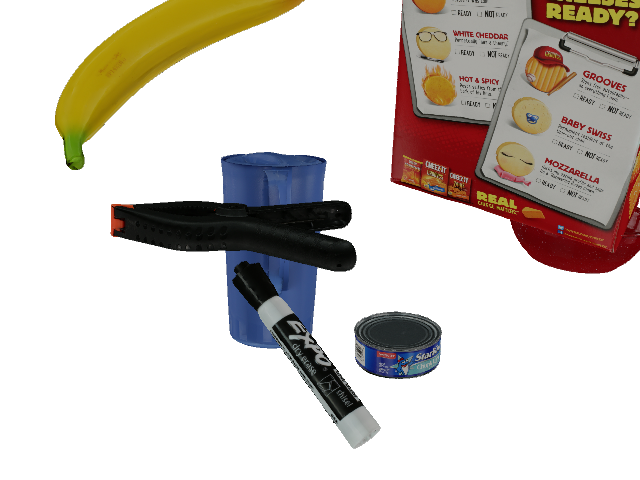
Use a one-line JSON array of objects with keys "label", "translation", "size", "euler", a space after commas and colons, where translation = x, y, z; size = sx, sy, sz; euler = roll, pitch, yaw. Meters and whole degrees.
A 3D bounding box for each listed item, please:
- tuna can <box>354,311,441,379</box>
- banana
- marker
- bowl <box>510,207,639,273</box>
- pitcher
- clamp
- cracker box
[{"label": "tuna can", "translation": [0.076, 0.103, 1.050], "size": [0.086, 0.034, 0.086], "euler": [-1, 21, 0]}, {"label": "banana", "translation": [-0.097, -0.117, 0.672], "size": [0.070, 0.197, 0.037], "euler": [40, -20, 23]}, {"label": "marker", "translation": [-0.010, 0.060, 0.585], "size": [0.020, 0.121, 0.020], "euler": [-34, -18, -13]}, {"label": "bowl", "translation": [0.266, -0.006, 1.108], "size": [0.162, 0.055, 0.162], "euler": [5, 18, -2]}, {"label": "pitcher", "translation": [-0.061, 0.011, 1.356], "size": [0.145, 0.243, 0.148], "euler": [10, 14, 37]}, {"label": "clamp", "translation": [-0.067, -0.009, 0.876], "size": [0.210, 0.036, 0.164], "euler": [2, 13, -7]}, {"label": "cracker box", "translation": [0.136, -0.113, 0.674], "size": [0.164, 0.214, 0.072], "euler": [19, 44, 20]}]
